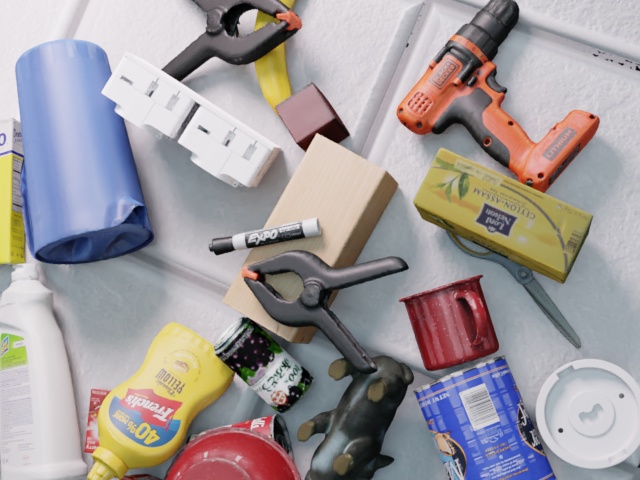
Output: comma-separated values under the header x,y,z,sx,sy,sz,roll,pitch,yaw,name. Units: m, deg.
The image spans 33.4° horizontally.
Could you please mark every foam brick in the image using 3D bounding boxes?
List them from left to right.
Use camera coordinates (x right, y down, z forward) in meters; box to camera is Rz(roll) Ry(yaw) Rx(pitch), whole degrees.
x,y,z,sx,sy,sz,roll,pitch,yaw,name
-0.008,-0.132,1.183,0.051,0.078,0.053,-33,75,7,foam brick

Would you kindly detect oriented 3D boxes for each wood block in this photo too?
x,y,z,sx,sy,sz,roll,pitch,yaw,name
-0.007,0.002,1.160,0.091,0.090,0.206,29,91,15,wood block

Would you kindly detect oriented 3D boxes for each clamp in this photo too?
x,y,z,sx,sy,sz,roll,pitch,yaw,name
-0.118,-0.236,1.221,0.210,0.036,0.164,11,89,32,clamp
0.000,0.067,1.082,0.172,0.039,0.120,7,80,21,clamp

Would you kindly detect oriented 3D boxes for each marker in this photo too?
x,y,z,sx,sy,sz,roll,pitch,yaw,name
-0.059,-0.003,1.115,0.121,0.020,0.020,-11,81,12,marker

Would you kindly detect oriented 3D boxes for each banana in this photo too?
x,y,z,sx,sy,sz,roll,pitch,yaw,name
-0.043,-0.240,1.225,0.070,0.037,0.198,13,86,16,banana

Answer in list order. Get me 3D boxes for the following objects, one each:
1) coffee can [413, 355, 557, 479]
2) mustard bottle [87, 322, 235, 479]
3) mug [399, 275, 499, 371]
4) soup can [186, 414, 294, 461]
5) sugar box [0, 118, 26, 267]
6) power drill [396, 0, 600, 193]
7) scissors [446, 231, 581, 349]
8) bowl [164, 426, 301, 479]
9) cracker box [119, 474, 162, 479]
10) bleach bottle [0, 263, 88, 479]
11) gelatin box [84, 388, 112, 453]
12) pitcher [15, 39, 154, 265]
x,y,z,sx,sy,sz,roll,pitch,yaw,name
0.168,0.201,1.087,0.103,0.102,0.140,-23,78,9,coffee can
-0.183,0.186,1.153,0.096,0.058,0.191,34,65,9,mustard bottle
0.142,0.086,1.105,0.093,0.117,0.081,-14,84,-23,mug
-0.087,0.233,1.160,0.102,0.068,0.068,-15,80,11,soup can
-0.402,-0.054,1.280,0.093,0.048,0.176,-4,83,12,sugar box
0.203,-0.152,1.147,0.188,0.057,0.184,39,88,18,power drill
0.224,0.017,1.142,0.202,0.016,0.096,38,92,14,scissors
-0.099,0.270,1.088,0.162,0.055,0.162,-4,76,14,bowl
-0.134,0.363,1.147,0.214,0.072,0.164,16,86,19,cracker box
-0.324,0.151,1.219,0.103,0.067,0.251,-14,77,35,bleach bottle
-0.219,0.208,1.212,0.089,0.030,0.073,4,84,14,gelatin box
-0.284,-0.096,1.223,0.149,0.145,0.243,-12,76,-7,pitcher
